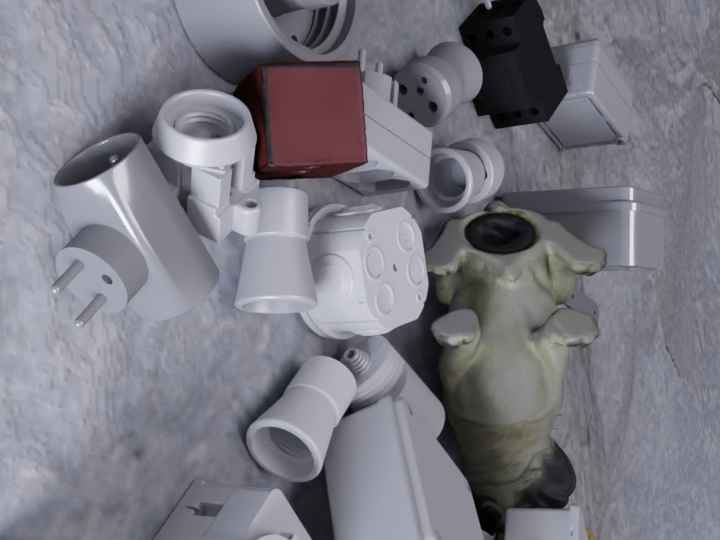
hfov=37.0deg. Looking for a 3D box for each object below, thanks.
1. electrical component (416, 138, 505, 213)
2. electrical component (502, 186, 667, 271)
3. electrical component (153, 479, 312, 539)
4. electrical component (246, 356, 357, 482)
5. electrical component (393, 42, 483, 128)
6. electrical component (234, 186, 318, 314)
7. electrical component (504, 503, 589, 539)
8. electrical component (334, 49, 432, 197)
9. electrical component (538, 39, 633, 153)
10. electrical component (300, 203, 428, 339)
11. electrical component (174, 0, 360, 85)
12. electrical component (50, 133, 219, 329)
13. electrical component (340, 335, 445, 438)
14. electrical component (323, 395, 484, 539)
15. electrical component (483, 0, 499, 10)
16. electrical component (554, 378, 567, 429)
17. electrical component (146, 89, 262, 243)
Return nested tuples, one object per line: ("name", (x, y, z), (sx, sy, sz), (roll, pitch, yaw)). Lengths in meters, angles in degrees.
("electrical component", (0.069, -0.066, 0.740), (0.055, 0.045, 0.045), (-24, 106, -54))
("electrical component", (0.169, -0.030, 0.819), (0.078, 0.113, 0.057), (5, 86, -55))
("electrical component", (-0.047, 0.189, 0.533), (0.089, 0.062, 0.150), (-56, 130, -41))
("electrical component", (-0.029, 0.078, 0.590), (0.065, 0.044, 0.044), (-56, 130, -48))
("electrical component", (0.051, -0.123, 0.719), (0.055, 0.045, 0.045), (-41, 120, -48))
("electrical component", (-0.045, -0.012, 0.576), (0.044, 0.044, 0.065), (16, 69, -53))
("electrical component", (0.121, 0.208, 0.690), (0.099, 0.048, 0.099), (67, 26, -47))
("electrical component", (0.003, -0.095, 0.647), (0.083, 0.047, 0.075), (26, 65, -51))
("electrical component", (0.187, -0.144, 0.900), (0.096, 0.062, 0.061), (37, 58, -47))
("electrical component", (0.000, 0.000, 0.628), (0.080, 0.051, 0.080), (9, 80, -54))
("electrical component", (-0.042, -0.156, 0.575), (0.108, 0.060, 0.108), (9, 79, -54))
("electrical component", (-0.109, -0.008, 0.480), (0.079, 0.044, 0.077), (-56, 131, -41))
("electrical component", (0.014, 0.073, 0.648), (0.081, 0.043, 0.043), (50, 48, -40))
("electrical component", (0.029, 0.146, 0.611), (0.108, 0.056, 0.108), (55, 15, -40))
("electrical component", (0.086, -0.230, 0.780), (0.077, 0.043, 0.079), (-50, 126, -45))
("electrical component", (0.142, 0.110, 0.835), (0.035, 0.035, 0.061), (18, 74, -53))
("electrical component", (-0.075, -0.052, 0.512), (0.048, 0.066, 0.055), (-51, 160, -44))
